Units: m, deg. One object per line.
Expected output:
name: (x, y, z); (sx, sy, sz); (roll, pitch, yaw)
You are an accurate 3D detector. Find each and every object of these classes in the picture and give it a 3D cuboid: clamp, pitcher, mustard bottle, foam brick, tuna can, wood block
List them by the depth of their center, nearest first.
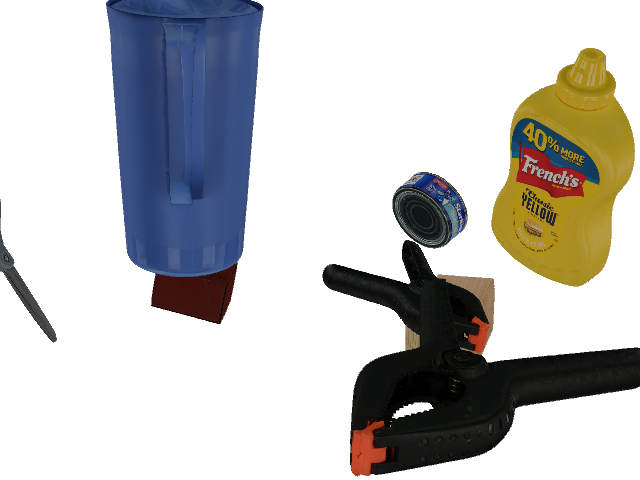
clamp: (0.079, 0.081, 0.650); (0.209, 0.036, 0.165); (-20, 31, -41)
mustard bottle: (0.185, -0.059, 0.799); (0.058, 0.192, 0.096); (-30, 53, -30)
pitcher: (-0.120, -0.091, 0.941); (0.145, 0.243, 0.148); (18, 26, 35)
clamp: (0.100, 0.049, 1.021); (0.172, 0.039, 0.120); (30, 42, 32)
foam brick: (-0.133, 0.045, 1.121); (0.078, 0.051, 0.053); (15, 31, 2)
tuna can: (0.124, -0.034, 1.227); (0.033, 0.086, 0.086); (-39, 23, -32)
wood block: (0.192, 0.127, 1.555); (0.091, 0.090, 0.205); (4, 19, 17)

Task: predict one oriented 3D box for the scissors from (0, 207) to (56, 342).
scissors: (-0.317, 0.003, 1.073); (0.016, 0.201, 0.096); (-25, 28, 23)
